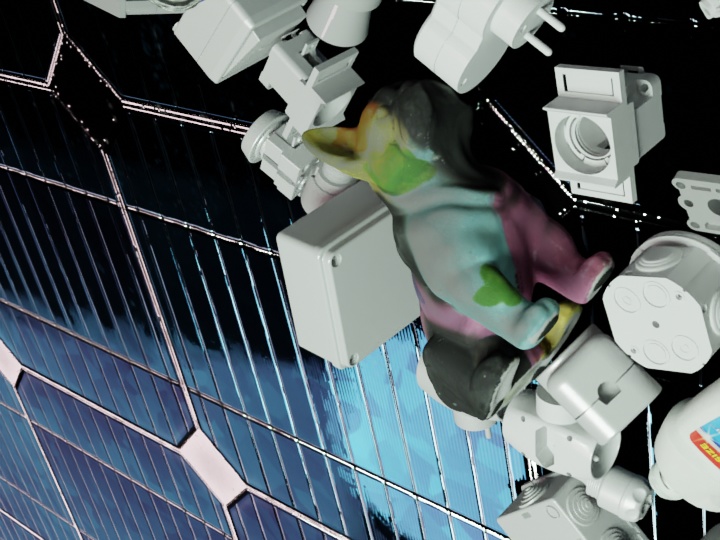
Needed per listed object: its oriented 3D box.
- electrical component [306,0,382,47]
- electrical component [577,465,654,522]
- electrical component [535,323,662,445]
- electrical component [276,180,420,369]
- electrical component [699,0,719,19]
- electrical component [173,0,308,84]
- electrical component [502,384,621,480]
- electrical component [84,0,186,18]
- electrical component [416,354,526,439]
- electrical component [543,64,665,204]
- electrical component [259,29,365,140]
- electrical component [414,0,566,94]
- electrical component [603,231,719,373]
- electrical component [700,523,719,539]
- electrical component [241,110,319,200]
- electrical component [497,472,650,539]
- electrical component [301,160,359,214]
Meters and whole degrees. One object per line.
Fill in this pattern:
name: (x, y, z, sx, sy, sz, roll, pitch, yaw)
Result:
electrical component: (-0.008, -0.184, 0.719, 0.045, 0.045, 0.055, 44, 144, 12)
electrical component: (0.186, 0.161, 0.804, 0.061, 0.035, 0.035, 23, 135, 32)
electrical component: (0.157, 0.075, 0.717, 0.059, 0.054, 0.095, 46, -177, 10)
electrical component: (0.000, 0.000, 0.814, 0.056, 0.109, 0.108, 23, 135, 39)
electrical component: (0.182, -0.159, 0.484, 0.061, 0.061, 0.096, 57, -174, -6)
electrical component: (-0.089, -0.183, 0.797, 0.061, 0.062, 0.096, 52, 145, 1)
electrical component: (0.149, 0.106, 0.794, 0.077, 0.043, 0.079, 20, 127, 38)
electrical component: (-0.189, -0.260, 0.799, 0.186, 0.060, 0.105, 33, 125, 46)
electrical component: (0.090, 0.101, 0.855, 0.077, 0.043, 0.079, 18, 132, 39)
electrical component: (0.143, -0.084, 0.619, 0.042, 0.064, 0.081, 15, 131, 41)
electrical component: (-0.038, -0.139, 0.796, 0.063, 0.042, 0.081, 49, 144, 11)
electrical component: (0.088, -0.155, 0.629, 0.074, 0.052, 0.138, 42, 143, 14)
electrical component: (0.194, 0.021, 0.662, 0.080, 0.051, 0.080, 29, 139, 30)
electrical component: (0.268, 0.224, 0.742, 0.099, 0.064, 0.099, 29, 139, 29)
electrical component: (-0.060, -0.095, 0.854, 0.055, 0.048, 0.066, 40, 150, 10)
electrical component: (0.168, 0.209, 0.856, 0.099, 0.048, 0.100, 51, 145, 2)
electrical component: (-0.019, -0.070, 0.834, 0.040, 0.040, 0.078, 43, 144, 13)
